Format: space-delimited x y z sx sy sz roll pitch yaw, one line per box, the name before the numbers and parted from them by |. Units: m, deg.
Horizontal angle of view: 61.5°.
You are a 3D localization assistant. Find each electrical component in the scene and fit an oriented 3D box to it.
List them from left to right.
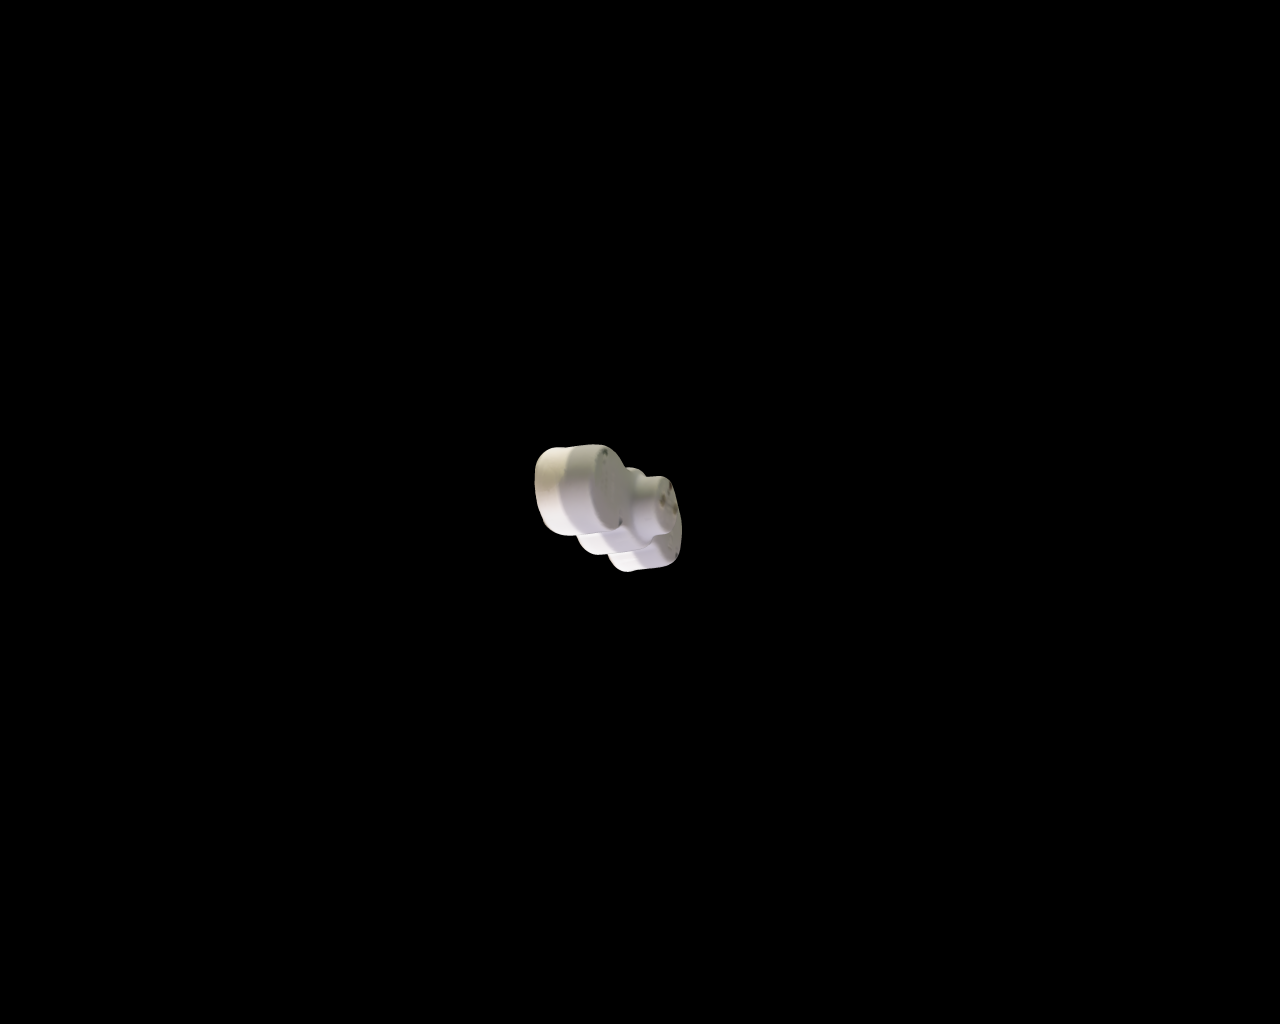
electrical component | 0.001 -0.003 0.650 0.074 0.052 0.138 -8 -20 22
